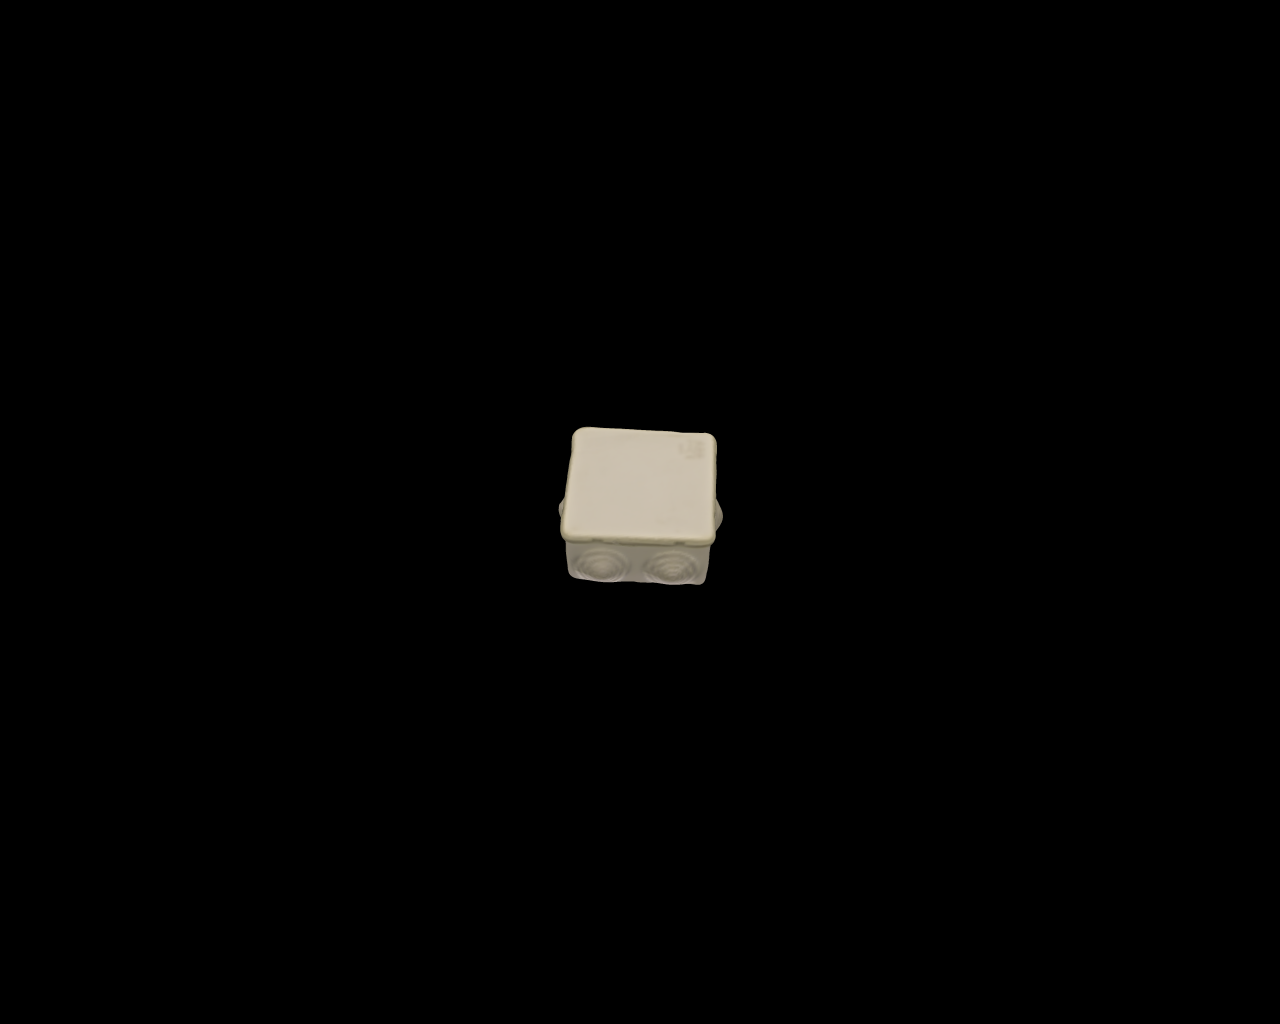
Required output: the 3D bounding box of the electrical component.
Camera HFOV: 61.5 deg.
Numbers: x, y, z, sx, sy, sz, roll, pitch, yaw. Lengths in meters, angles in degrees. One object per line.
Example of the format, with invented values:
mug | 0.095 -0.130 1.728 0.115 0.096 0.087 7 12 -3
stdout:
electrical component | 0.001 -0.003 0.650 0.100 0.100 0.048 2 -40 2
